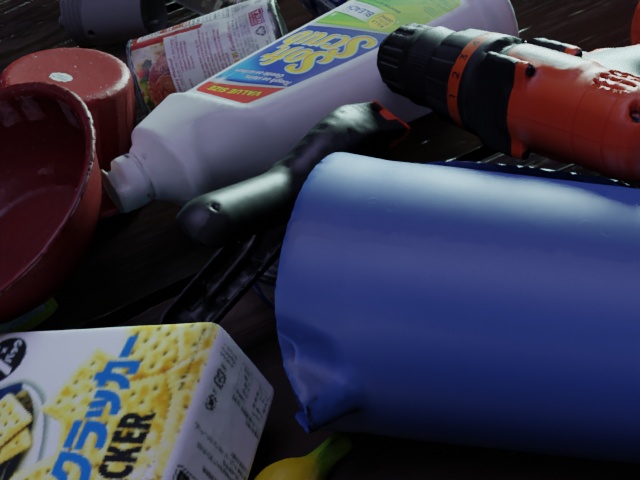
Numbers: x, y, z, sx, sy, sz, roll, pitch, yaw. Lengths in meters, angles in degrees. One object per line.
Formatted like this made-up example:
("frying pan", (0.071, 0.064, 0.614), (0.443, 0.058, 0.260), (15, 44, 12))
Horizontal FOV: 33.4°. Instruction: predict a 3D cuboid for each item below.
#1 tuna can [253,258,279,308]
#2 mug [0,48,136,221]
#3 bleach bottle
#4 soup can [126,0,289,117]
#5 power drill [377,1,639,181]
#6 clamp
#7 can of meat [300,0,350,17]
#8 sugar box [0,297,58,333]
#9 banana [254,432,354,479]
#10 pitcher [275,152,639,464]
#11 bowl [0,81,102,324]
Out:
("tuna can", (-0.004, 0.001, 0.604), (0.086, 0.033, 0.086), (-11, 47, 12))
("mug", (-0.157, -0.076, 0.683), (0.093, 0.081, 0.117), (1, 35, -2))
("bleach bottle", (-0.009, -0.082, 0.631), (0.250, 0.068, 0.103), (-30, 39, -18))
("soup can", (-0.069, -0.116, 0.711), (0.102, 0.068, 0.068), (-17, 46, 6))
("power drill", (0.147, -0.093, 0.566), (0.187, 0.057, 0.185), (-22, 34, -31))
("clamp", (-0.020, -0.012, 0.548), (0.039, 0.120, 0.171), (47, 51, 10))
("can of meat", (0.042, -0.180, 0.734), (0.102, 0.057, 0.084), (-33, 44, -9))
("sugar box", (-0.238, 0.004, 0.685), (0.093, 0.048, 0.176), (-31, 47, -8))
("banana", (-0.003, 0.166, 0.453), (0.069, 0.037, 0.198), (-20, 46, 6))
("pitcher", (0.114, 0.028, 0.476), (0.243, 0.144, 0.149), (5, 82, 21))
("bowl", (-0.178, -0.009, 0.591), (0.162, 0.055, 0.162), (-16, 51, 20))
